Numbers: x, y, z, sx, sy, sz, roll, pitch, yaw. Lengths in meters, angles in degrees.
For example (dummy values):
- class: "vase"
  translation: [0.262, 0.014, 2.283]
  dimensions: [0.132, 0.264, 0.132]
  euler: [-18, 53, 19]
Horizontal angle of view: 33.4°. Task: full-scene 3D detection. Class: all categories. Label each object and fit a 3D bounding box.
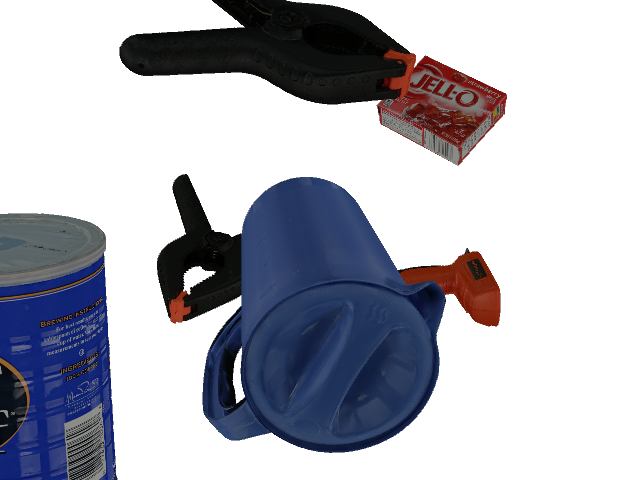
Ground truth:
- class: "power drill"
  translation: [0.101, 0.067, 1.188]
  dimensions: [0.187, 0.057, 0.184]
  euler: [-3, 28, -5]
- class: "gelatin box"
  translation: [0.106, -0.116, 0.937]
  dimensions: [0.089, 0.073, 0.030]
  euler: [32, -26, 25]
- class: "coffee can"
  translation: [-0.157, 0.067, 0.540]
  dimensions: [0.103, 0.140, 0.103]
  euler: [0, 17, 0]
- class: "pitcher"
  translation: [-0.009, 0.046, 0.810]
  dimensions: [0.149, 0.145, 0.243]
  euler: [6, 22, -10]
- class: "clamp"
  translation: [-0.112, 0.005, 1.069]
  dimensions: [0.165, 0.036, 0.209]
  euler: [19, 39, 15]
- class: "clamp"
  translation: [-0.032, -0.117, 0.643]
  dimensions: [0.171, 0.120, 0.039]
  euler: [22, -37, 13]
